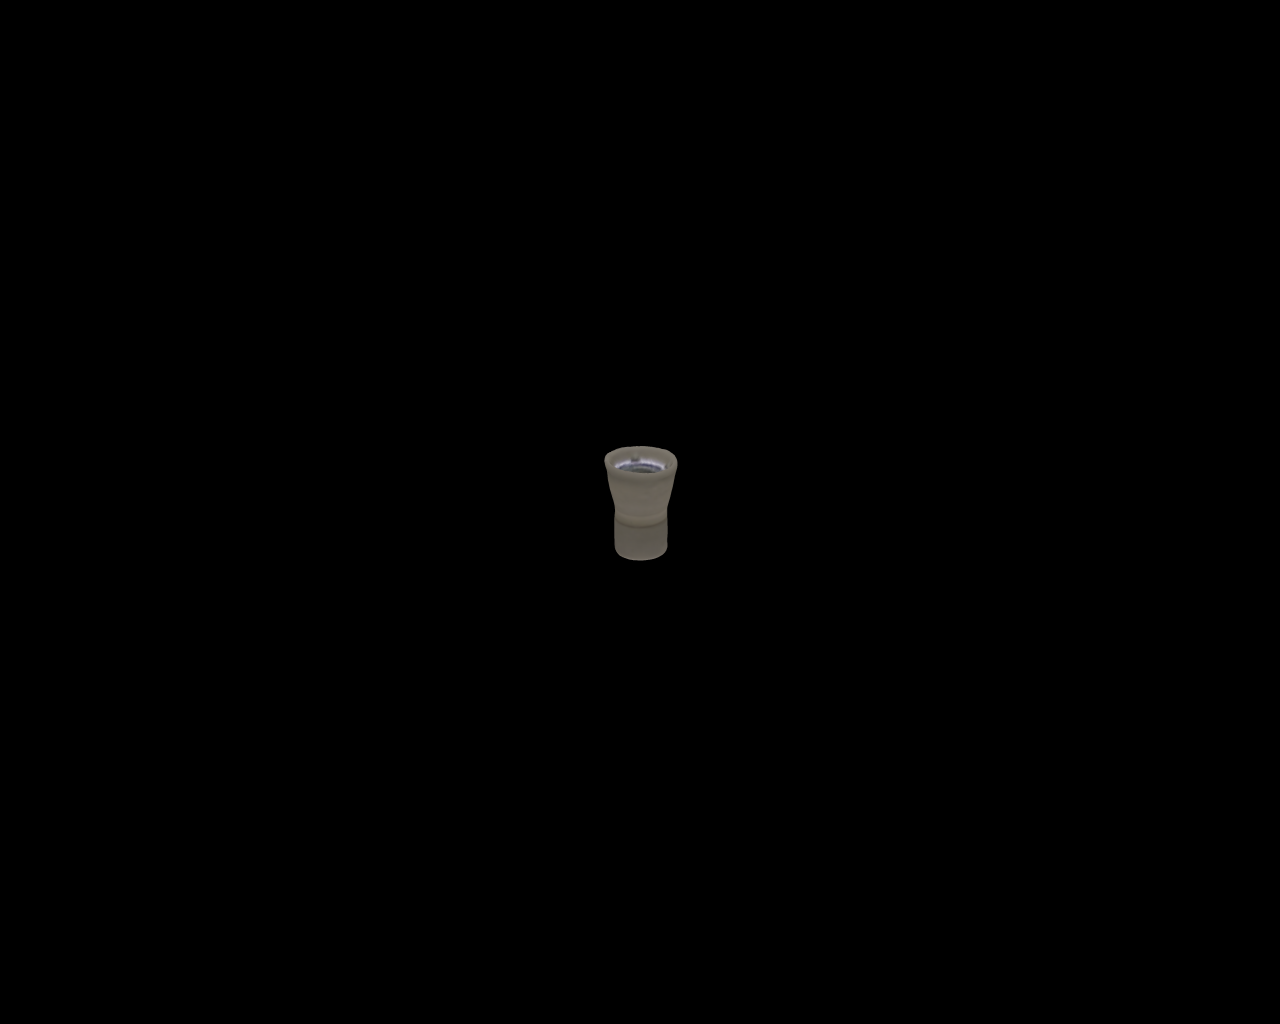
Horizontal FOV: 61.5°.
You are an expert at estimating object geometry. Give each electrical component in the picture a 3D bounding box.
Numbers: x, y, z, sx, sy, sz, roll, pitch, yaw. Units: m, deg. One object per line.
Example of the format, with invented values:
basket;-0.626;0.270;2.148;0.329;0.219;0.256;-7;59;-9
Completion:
electrical component;0.001;-0.003;0.650;0.044;0.065;0.044;0;25;0
